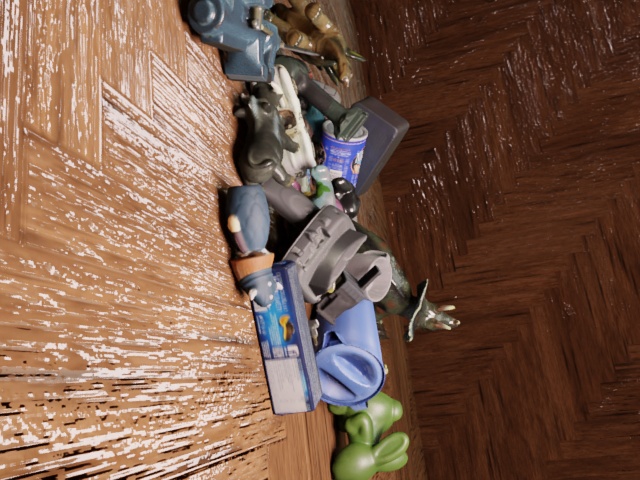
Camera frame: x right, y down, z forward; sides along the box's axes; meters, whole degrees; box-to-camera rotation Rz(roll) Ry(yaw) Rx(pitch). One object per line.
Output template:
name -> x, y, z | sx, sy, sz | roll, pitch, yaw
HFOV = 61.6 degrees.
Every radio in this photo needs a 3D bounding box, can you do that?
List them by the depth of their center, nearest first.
radio -> 0.097, -0.218, 1.287 | 0.131, 0.229, 0.073 | 41, 39, 10

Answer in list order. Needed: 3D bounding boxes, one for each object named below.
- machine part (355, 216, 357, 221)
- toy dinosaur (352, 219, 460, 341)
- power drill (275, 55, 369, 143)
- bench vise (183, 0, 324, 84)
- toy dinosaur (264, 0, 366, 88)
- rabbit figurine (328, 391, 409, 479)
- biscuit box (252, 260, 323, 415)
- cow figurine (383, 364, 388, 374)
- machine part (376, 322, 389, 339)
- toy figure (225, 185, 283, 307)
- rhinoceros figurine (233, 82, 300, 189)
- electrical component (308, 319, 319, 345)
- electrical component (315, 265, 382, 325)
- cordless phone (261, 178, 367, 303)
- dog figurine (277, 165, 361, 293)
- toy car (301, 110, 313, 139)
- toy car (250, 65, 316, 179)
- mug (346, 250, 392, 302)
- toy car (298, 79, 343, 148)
machine part -> 0.054, -0.005, 1.293 | 0.079, 0.079, 0.243 | 64, 18, -51
toy dinosaur -> 0.120, 0.061, 1.122 | 0.404, 0.131, 0.192 | 52, -26, -1
power drill -> -0.003, -0.288, 1.067 | 0.207, 0.086, 0.232 | 47, 16, 6
bench vise -> -0.096, -0.340, 0.725 | 0.223, 0.129, 0.240 | -15, 113, -60
toy dinosaur -> -0.027, -0.401, 1.038 | 0.198, 0.105, 0.472 | 34, 20, -45
rabbit figurine -> 0.085, 0.376, 0.998 | 0.121, 0.159, 0.170 | 82, 22, -45
biscuit box -> -0.048, 0.130, 0.737 | 0.063, 0.059, 0.202 | -24, 104, -77
cow figurine -> 0.099, 0.298, 1.194 | 0.167, 0.098, 0.068 | 28, 59, -75
machine part -> 0.080, 0.213, 1.114 | 0.039, 0.139, 0.084 | 35, 39, -27
toy figure -> -0.085, 0.008, 0.676 | 0.058, 0.064, 0.154 | -1, -84, 65
rhinoceros figurine -> -0.086, -0.155, 0.797 | 0.112, 0.073, 0.190 | 51, 31, -45
electrical component -> -0.033, 0.124, 0.847 | 0.102, 0.045, 0.078 | 59, 25, -59
electrical component -> 0.044, 0.079, 0.898 | 0.047, 0.119, 0.075 | 42, 12, -19
cordless phone -> -0.037, -0.009, 0.810 | 0.146, 0.184, 0.088 | -52, -177, -23
dog figurine -> -0.002, -0.003, 0.934 | 0.191, 0.109, 0.219 | 25, 58, -51
toy car -> -0.049, -0.221, 1.060 | 0.202, 0.053, 0.089 | -23, 105, -79
toy car -> -0.061, -0.196, 0.919 | 0.056, 0.074, 0.201 | -86, 162, -61
mug -> 0.073, 0.054, 0.996 | 0.109, 0.107, 0.080 | -53, 134, -31
toy car -> 0.002, -0.299, 1.240 | 0.109, 0.103, 0.161 | -77, 152, -59
